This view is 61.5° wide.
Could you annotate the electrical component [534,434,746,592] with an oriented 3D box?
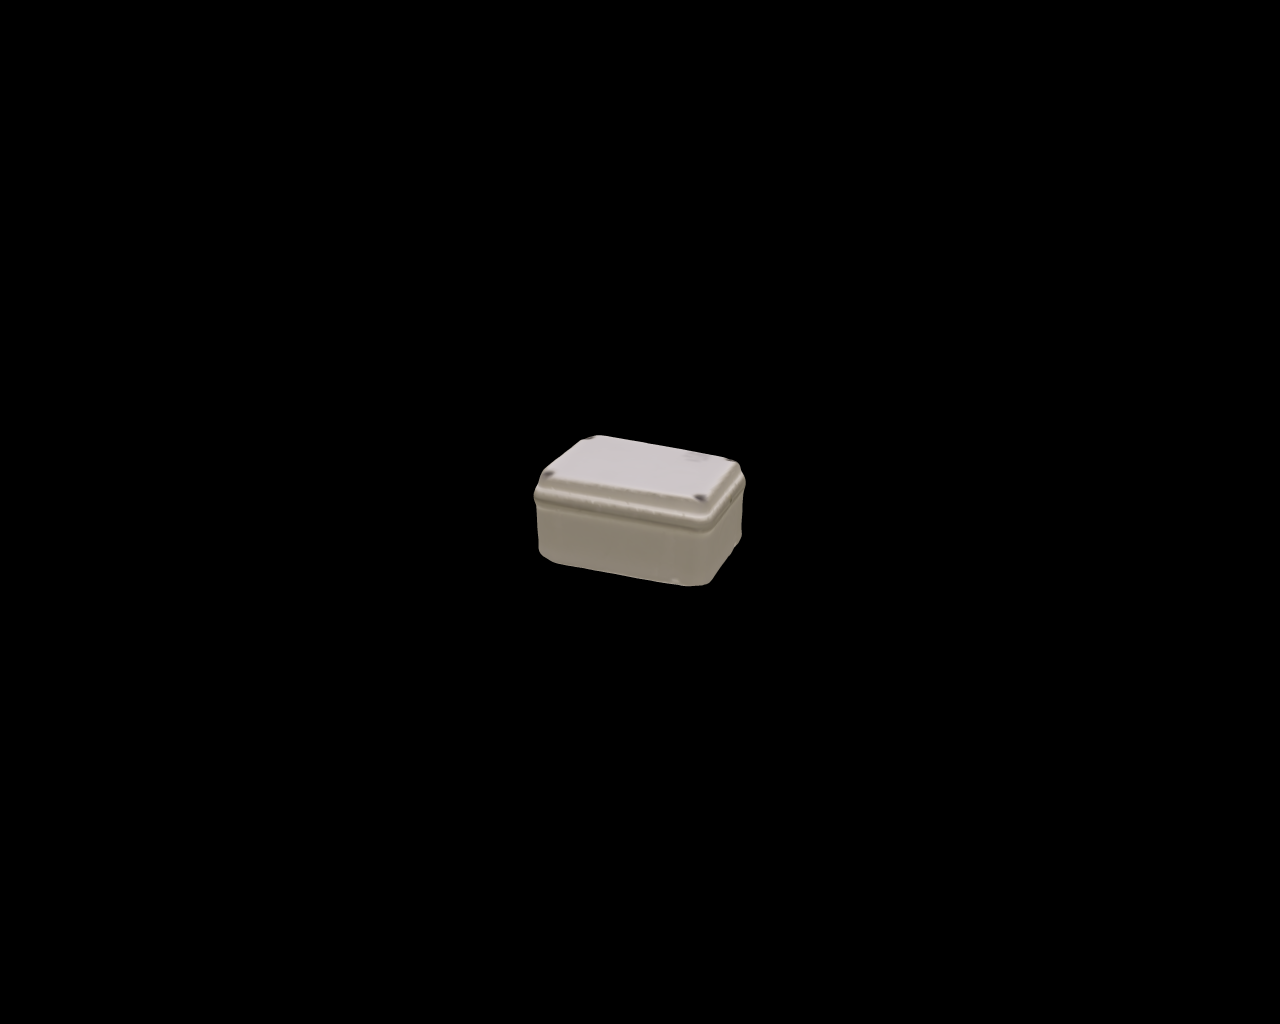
[{"bbox_3d":[0.001,-0.003,0.650,0.113,0.057,0.078,10,28,20],"label":"electrical component"}]
